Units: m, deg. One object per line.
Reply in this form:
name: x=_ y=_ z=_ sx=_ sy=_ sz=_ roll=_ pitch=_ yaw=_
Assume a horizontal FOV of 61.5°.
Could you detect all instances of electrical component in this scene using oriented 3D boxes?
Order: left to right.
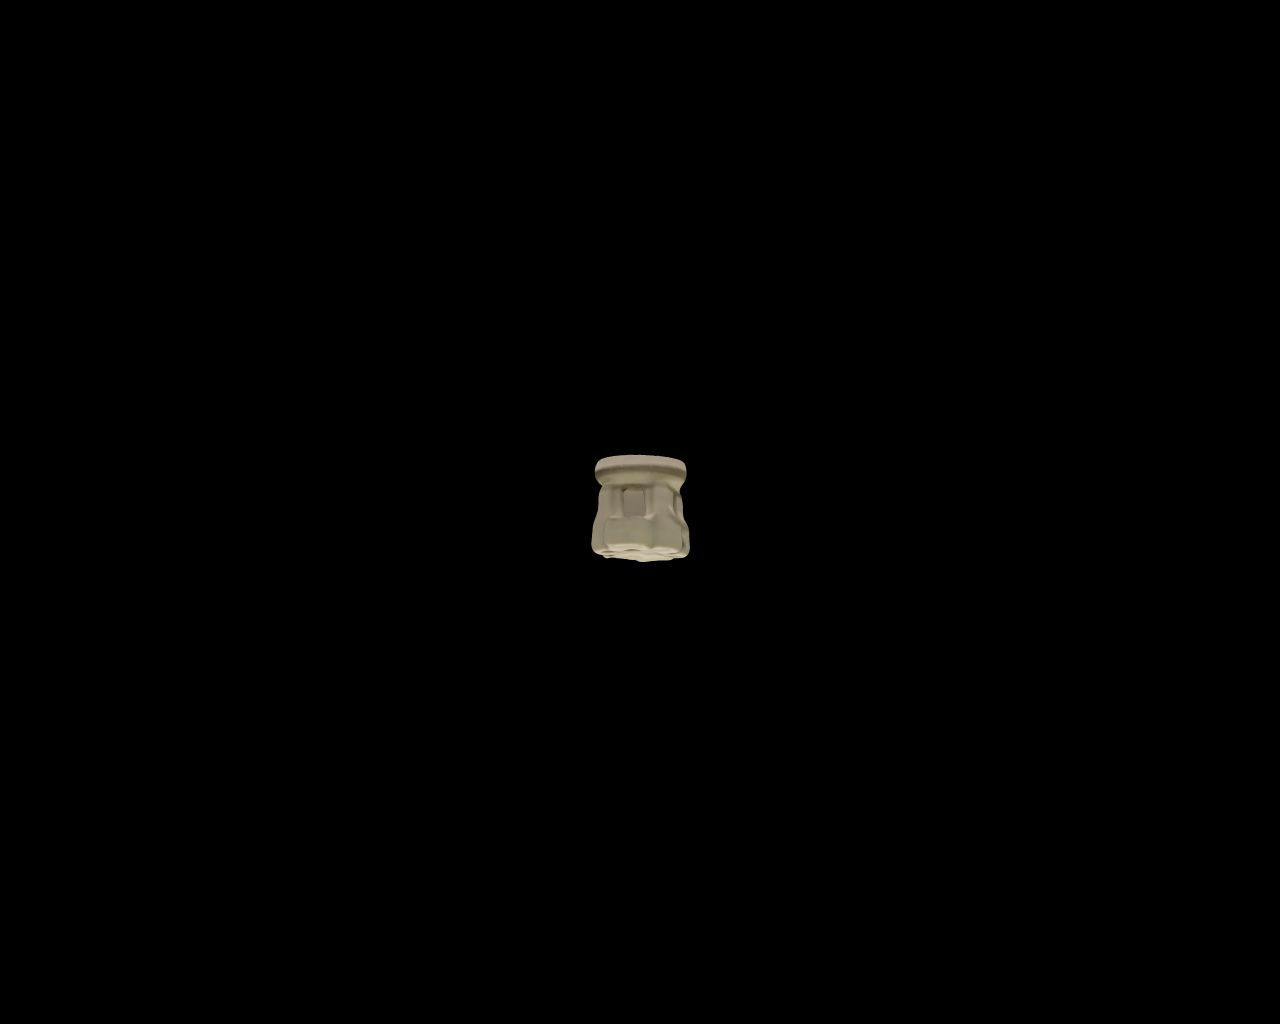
electrical component: x=0.001 y=-0.003 z=0.650 sx=0.058 sy=0.057 sz=0.078 roll=-3 pitch=-10 yaw=15
